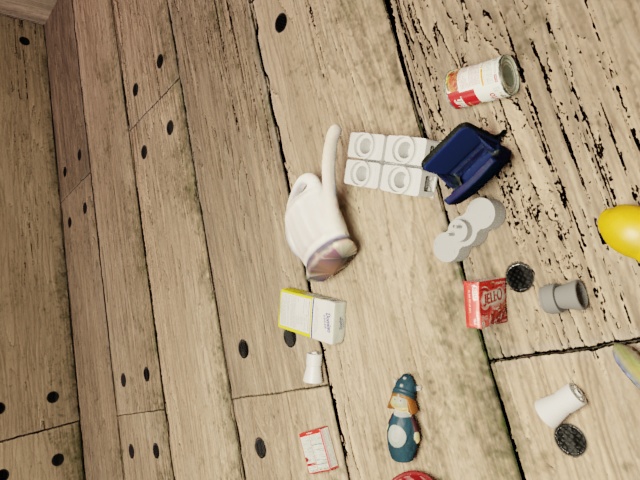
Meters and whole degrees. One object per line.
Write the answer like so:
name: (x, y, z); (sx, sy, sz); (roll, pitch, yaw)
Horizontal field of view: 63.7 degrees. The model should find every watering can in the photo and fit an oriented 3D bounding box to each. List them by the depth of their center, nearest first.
watering can: (0.003, -0.054, 1.073); (0.228, 0.104, 0.340); (65, 147, 26)

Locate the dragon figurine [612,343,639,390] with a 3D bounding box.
dragon figurine: (0.545, 0.239, 0.550); (0.240, 0.121, 0.419); (-37, 54, 19)
